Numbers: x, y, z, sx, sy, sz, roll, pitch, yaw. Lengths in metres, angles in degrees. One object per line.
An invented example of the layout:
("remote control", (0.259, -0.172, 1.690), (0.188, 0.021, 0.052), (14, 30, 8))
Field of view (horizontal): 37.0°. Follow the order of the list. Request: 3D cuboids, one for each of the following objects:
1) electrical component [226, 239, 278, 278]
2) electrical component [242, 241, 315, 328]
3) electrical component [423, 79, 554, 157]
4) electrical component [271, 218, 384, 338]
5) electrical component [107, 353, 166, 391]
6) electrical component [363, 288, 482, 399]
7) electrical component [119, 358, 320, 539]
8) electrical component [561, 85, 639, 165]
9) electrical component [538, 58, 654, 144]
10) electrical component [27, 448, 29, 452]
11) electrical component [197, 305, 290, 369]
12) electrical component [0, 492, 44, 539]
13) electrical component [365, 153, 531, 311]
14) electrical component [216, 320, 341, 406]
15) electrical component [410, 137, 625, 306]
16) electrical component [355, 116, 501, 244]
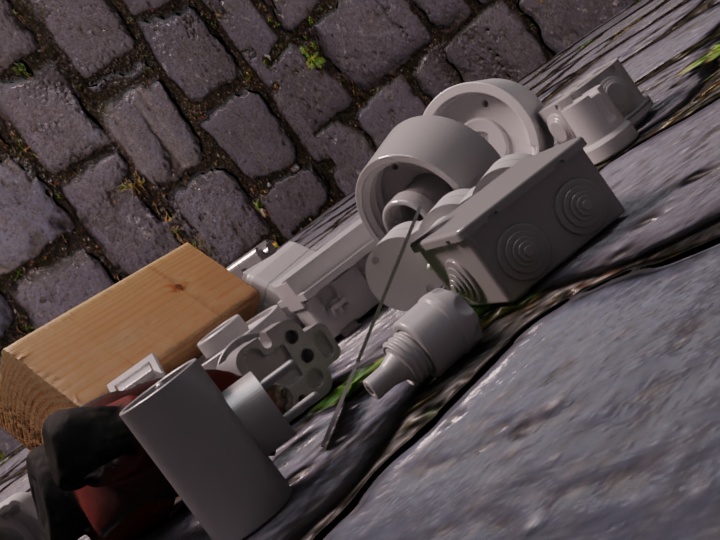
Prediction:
("electrical component", (-0.095, 0.024, 1.086), (0.056, 0.089, 0.050), (-34, 6, 18))
("electrical component", (-0.066, 0.019, 0.985), (0.096, 0.061, 0.061), (-43, -26, -53))
("electrical component", (0.109, -0.107, 0.896), (0.108, 0.108, 0.060), (-32, 0, 35))
("electrical component", (0.000, 0.000, 0.852), (0.121, 0.063, 0.079), (-38, 6, -19))
("electrical component", (-0.141, 0.106, 0.769), (0.042, 0.081, 0.064), (-34, -23, 6))
("electrical component", (0.027, 0.038, 0.514), (0.061, 0.035, 0.035), (-40, 6, -17))
("electrical component", (-0.056, 0.074, 0.499), (0.079, 0.077, 0.043), (-36, 5, -8))
("electrical component", (0.173, -0.106, 0.780), (0.040, 0.046, 0.040), (-35, 6, 4))
("electrical component", (0.184, -0.124, 0.841), (0.080, 0.051, 0.080), (-35, 5, 4))
("electrical component", (-0.219, 0.139, 0.933), (0.057, 0.078, 0.113), (-35, 5, 41))
("electrical component", (-0.094, 0.070, 0.845), (0.108, 0.060, 0.108), (-35, 5, 4))
("electrical component", (-0.257, 0.202, 0.755), (0.059, 0.053, 0.095), (-33, 6, 25))
("electrical component", (0.061, -0.018, 0.684), (0.138, 0.052, 0.073), (-32, 6, 26))
("electrical component", (-0.057, 0.066, 0.675), (0.078, 0.058, 0.057), (-35, 6, -26))
("electrical component", (0.086, -0.023, 0.594), (0.100, 0.048, 0.100), (-37, 6, -13))
("electrical component", (0.048, -0.048, 0.761), (0.108, 0.108, 0.060), (-30, 14, 48))
